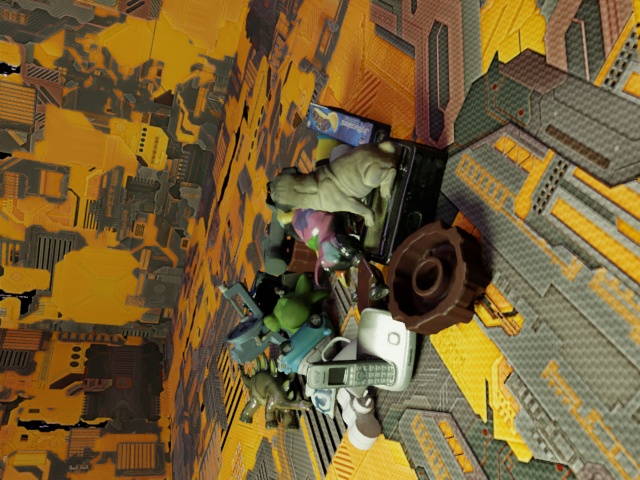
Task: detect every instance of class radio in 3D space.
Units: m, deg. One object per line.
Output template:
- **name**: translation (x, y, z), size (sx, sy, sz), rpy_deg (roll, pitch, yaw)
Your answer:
- **radio**: translation (0.145, -0.065, 0.972), size (0.131, 0.073, 0.229), rpy_deg (-148, 68, -66)

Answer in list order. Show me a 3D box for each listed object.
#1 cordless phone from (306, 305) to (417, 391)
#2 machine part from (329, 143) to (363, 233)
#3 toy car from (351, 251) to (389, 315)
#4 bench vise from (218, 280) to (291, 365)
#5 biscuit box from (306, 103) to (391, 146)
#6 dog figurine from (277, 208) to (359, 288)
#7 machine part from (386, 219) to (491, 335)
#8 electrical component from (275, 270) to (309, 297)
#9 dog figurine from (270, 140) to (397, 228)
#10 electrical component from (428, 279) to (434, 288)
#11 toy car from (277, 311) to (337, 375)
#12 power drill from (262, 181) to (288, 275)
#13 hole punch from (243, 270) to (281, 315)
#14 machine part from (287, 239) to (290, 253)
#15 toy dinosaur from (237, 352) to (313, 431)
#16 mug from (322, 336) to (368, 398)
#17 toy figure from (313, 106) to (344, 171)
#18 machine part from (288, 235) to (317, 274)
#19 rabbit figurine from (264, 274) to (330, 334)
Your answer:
- **cordless phone**: translation (0.066, 0.184, 0.910), size (0.089, 0.184, 0.146), rpy_deg (-129, 40, -66)
- **machine part**: translation (0.064, -0.124, 1.185), size (0.079, 0.079, 0.243), rpy_deg (129, 143, -51)
- **toy car**: translation (0.095, 0.097, 0.986), size (0.202, 0.053, 0.089), rpy_deg (86, 163, -54)
- **bench vise**: translation (-0.169, 0.197, 1.405), size (0.240, 0.224, 0.129), rpy_deg (56, 169, -11)
- **biscuit box**: translation (0.058, -0.246, 1.170), size (0.203, 0.063, 0.059), rpy_deg (30, 112, 41)
- **dog figurine**: translation (-0.002, -0.003, 1.074), size (0.191, 0.108, 0.219), rpy_deg (-29, 60, 43)
- **machine part**: translation (0.177, 0.059, 0.832), size (0.179, 0.056, 0.179), rpy_deg (-35, 43, 42)
- **electrical component**: translation (-0.065, 0.117, 1.387), size (0.045, 0.102, 0.078), rpy_deg (-138, 49, -59)
- **dog figurine**: translation (0.022, -0.116, 0.945), size (0.121, 0.190, 0.172), rpy_deg (-123, 48, -58)
- **electrical component**: translation (0.171, 0.093, 0.918), size (0.063, 0.021, 0.094), rpy_deg (144, 127, -61)
- **toy car**: translation (-0.017, 0.244, 1.195), size (0.103, 0.162, 0.109), rpy_deg (37, 146, 22)
- **power drill**: translation (-0.108, -0.042, 1.331), size (0.232, 0.086, 0.207), rpy_deg (-95, 17, -51)
- **hole punch**: translation (-0.141, 0.155, 1.516), size (0.115, 0.142, 0.092), rpy_deg (-65, 23, 13)
- **machine part**: translation (-0.069, 0.066, 1.446), size (0.084, 0.039, 0.138), rpy_deg (-147, 45, -67)
- **toy dinosaur**: translation (-0.144, 0.405, 1.471), size (0.472, 0.105, 0.198), rpy_deg (-14, 62, 56)
- **mug**: translation (0.065, 0.222, 1.012), size (0.110, 0.080, 0.107), rpy_deg (35, 75, 30)
- **toy figure**: translation (0.032, -0.228, 1.295), size (0.089, 0.082, 0.180), rpy_deg (19, 96, 64)
- **machine part**: translation (-0.022, -0.026, 1.289), size (0.201, 0.087, 0.201), rpy_deg (120, 155, -73)
- **rabbit figurine**: translation (-0.045, 0.170, 1.278), size (0.159, 0.121, 0.170), rpy_deg (-53, -1, -8)
